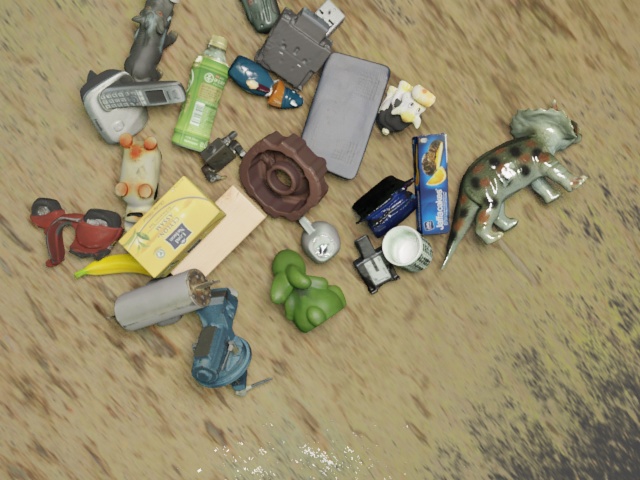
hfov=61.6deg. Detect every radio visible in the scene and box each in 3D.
[{"bbox_3d":[0.043,-0.244,1.064,0.131,0.073,0.229,18,95,-4],"label":"radio"}]

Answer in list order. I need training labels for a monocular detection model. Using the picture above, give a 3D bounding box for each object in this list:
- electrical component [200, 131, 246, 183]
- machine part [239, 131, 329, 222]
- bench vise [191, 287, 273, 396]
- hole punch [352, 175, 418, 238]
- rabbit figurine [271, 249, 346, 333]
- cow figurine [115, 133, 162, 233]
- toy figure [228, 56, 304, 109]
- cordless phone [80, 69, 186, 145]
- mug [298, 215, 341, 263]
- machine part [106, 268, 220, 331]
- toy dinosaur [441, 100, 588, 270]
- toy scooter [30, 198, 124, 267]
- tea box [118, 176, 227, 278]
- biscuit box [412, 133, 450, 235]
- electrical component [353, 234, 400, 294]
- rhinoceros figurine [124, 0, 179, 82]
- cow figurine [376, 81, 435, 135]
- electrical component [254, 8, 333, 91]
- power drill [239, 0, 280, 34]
[{"bbox_3d":[-0.192,-0.162,1.068,0.102,0.078,0.045,-38,74,-3],"label":"electrical component"},{"bbox_3d":[-0.069,-0.123,1.041,0.180,0.056,0.179,15,129,20],"label":"machine part"},{"bbox_3d":[-0.190,0.217,1.079,0.129,0.224,0.240,-15,128,4],"label":"bench vise"},{"bbox_3d":[0.138,-0.058,1.075,0.142,0.116,0.092,-36,106,2],"label":"hole punch"},{"bbox_3d":[-0.047,0.098,1.077,0.121,0.159,0.170,-36,82,12],"label":"rabbit figurine"},{"bbox_3d":[-0.351,-0.096,1.050,0.085,0.127,0.195,1,83,-5],"label":"cow figurine"},{"bbox_3d":[-0.103,-0.301,1.051,0.154,0.058,0.064,30,67,-22],"label":"toy figure"},{"bbox_3d":[-0.334,-0.252,1.006,0.184,0.146,0.089,-2,61,2],"label":"cordless phone"},{"bbox_3d":[-0.002,-0.003,1.074,0.081,0.107,0.109,-33,100,0],"label":"mug"},{"bbox_3d":[-0.296,0.113,1.011,0.243,0.079,0.079,-20,98,17],"label":"machine part"},{"bbox_3d":[0.367,-0.123,1.071,0.405,0.131,0.192,-33,80,4],"label":"toy dinosaur"},{"bbox_3d":[-0.487,-0.003,1.068,0.184,0.075,0.135,11,96,-1],"label":"toy scooter"},{"bbox_3d":[-0.268,-0.022,0.985,0.098,0.068,0.169,43,88,4],"label":"tea box"},{"bbox_3d":[0.226,-0.112,1.094,0.059,0.063,0.202,-5,97,-1],"label":"biscuit box"},{"bbox_3d":[0.107,0.045,1.115,0.075,0.048,0.119,-32,97,1],"label":"electrical component"},{"bbox_3d":[-0.320,-0.388,1.009,0.073,0.112,0.190,23,104,-4],"label":"rhinoceros figurine"},{"bbox_3d":[0.155,-0.245,1.021,0.068,0.167,0.098,31,93,-12],"label":"cow figurine"},{"bbox_3d":[-0.043,-0.365,1.011,0.115,0.058,0.134,27,130,-21],"label":"electrical component"},{"bbox_3d":[-0.074,-0.522,1.009,0.207,0.086,0.231,-12,100,4],"label":"power drill"}]
